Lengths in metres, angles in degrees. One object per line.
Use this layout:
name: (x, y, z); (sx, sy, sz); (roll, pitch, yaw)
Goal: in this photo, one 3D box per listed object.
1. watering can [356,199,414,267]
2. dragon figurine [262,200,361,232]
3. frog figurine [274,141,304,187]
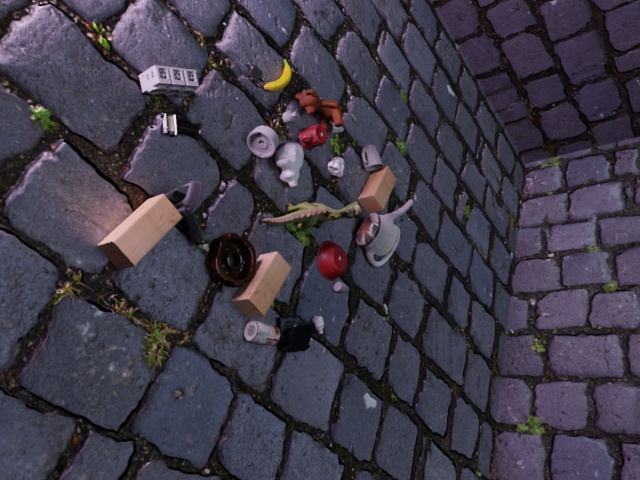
watering can: (0.282, -0.054, 2.251); (0.222, 0.105, 0.349); (29, 83, -41)
dragon figurine: (0.006, -0.095, 1.891); (0.413, 0.242, 0.122); (-17, 99, -52)
frog figurine: (-0.108, -0.279, 1.899); (0.137, 0.122, 0.161); (6, 63, -68)
